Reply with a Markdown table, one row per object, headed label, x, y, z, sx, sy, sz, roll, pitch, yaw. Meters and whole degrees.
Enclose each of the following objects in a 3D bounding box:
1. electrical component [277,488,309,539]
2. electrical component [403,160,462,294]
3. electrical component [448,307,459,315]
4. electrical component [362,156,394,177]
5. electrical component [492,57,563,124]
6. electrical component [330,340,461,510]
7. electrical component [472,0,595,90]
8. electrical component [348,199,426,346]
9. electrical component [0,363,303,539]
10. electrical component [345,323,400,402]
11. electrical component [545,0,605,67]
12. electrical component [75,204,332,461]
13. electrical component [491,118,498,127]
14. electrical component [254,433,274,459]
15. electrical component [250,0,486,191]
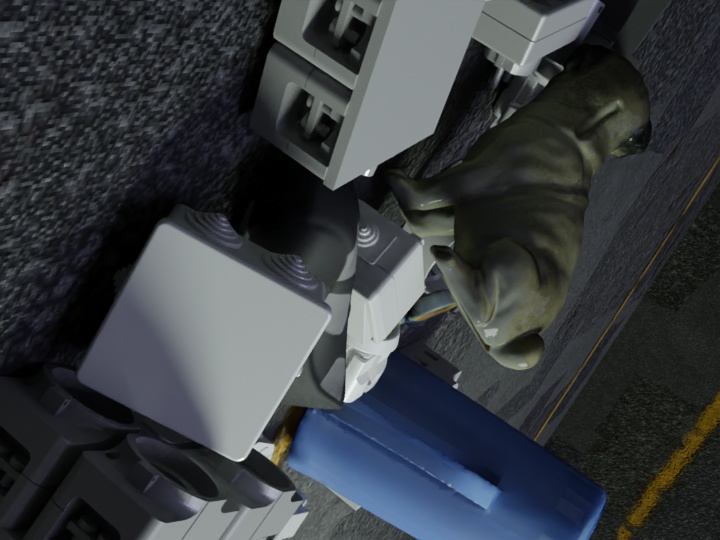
| label | x | y | z | sx | sy | sz | roll | pitch | yaw |
| --- | --- | --- | --- | --- | --- | --- | --- | --- | --- |
| electrical component | -0.085 | 0.192 | 0.833 | 0.061 | 0.061 | 0.096 | -57 | 162 | 10 |
| electrical component | 0.070 | -0.031 | 0.850 | 0.099 | 0.064 | 0.099 | -33 | 158 | -16 |
| electrical component | 0.090 | 0.013 | 0.986 | 0.046 | 0.040 | 0.040 | -46 | 161 | -6 |
| electrical component | 0.014 | -0.081 | 0.625 | 0.035 | 0.035 | 0.061 | -31 | 154 | -51 |
| electrical component | 0.142 | -0.133 | 0.818 | 0.078 | 0.058 | 0.057 | -24 | 149 | -57 |
| electrical component | 0.031 | 0.153 | 1.054 | 0.150 | 0.062 | 0.089 | -61 | 161 | 21 |
| electrical component | 0.105 | -0.153 | 0.704 | 0.083 | 0.047 | 0.075 | -33 | 153 | -48 |
| electrical component | 0.000 | 0.000 | 0.693 | 0.061 | 0.062 | 0.096 | -49 | 162 | -15 |
| electrical component | -0.108 | 0.106 | 0.543 | 0.060 | 0.105 | 0.186 | -55 | 162 | 2 |
| electrical component | -0.006 | 0.054 | 0.788 | 0.078 | 0.058 | 0.057 | -27 | 151 | -55 |
| electrical component | 0.148 | -0.188 | 0.754 | 0.081 | 0.043 | 0.043 | -59 | 162 | 15 |
| electrical component | -0.072 | 0.027 | 0.507 | 0.099 | 0.100 | 0.048 | -59 | -170 | 14 |
| electrical component | 0.130 | -0.086 | 0.875 | 0.058 | 0.057 | 0.078 | -45 | 160 | -27 |
| electrical component | -0.098 | 0.123 | 0.689 | 0.080 | 0.051 | 0.080 | -47 | 161 | -22 |
| electrical component | 0.010 | -0.125 | 0.489 | 0.089 | 0.062 | 0.150 | -34 | 153 | -45 |
